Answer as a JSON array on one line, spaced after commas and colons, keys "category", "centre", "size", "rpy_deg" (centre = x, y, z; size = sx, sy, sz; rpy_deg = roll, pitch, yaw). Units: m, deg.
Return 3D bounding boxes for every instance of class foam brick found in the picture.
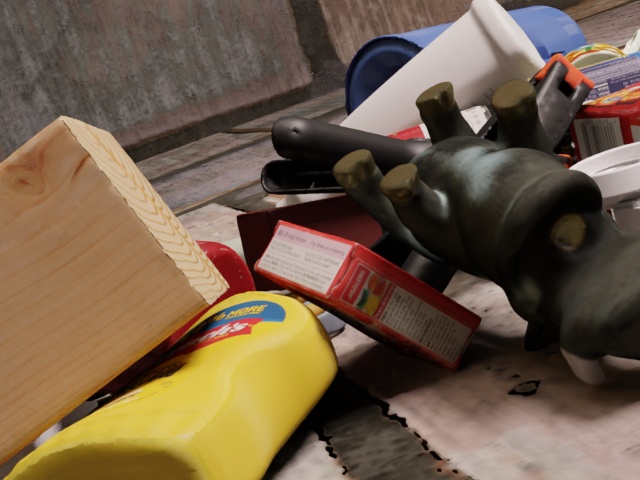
[{"category": "foam brick", "centre": [-0.004, 0.001, 0.676], "size": [0.078, 0.051, 0.053], "rpy_deg": [-12, 2, -24]}]

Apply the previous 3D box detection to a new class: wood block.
[{"category": "wood block", "centre": [-0.149, 0.050, 0.436], "size": [0.206, 0.091, 0.090], "rpy_deg": [-38, 1, 2]}]

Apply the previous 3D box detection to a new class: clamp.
[{"category": "clamp", "centre": [0.083, -0.029, 0.599], "size": [0.171, 0.039, 0.120], "rpy_deg": [-49, 16, -5]}, {"category": "clamp", "centre": [0.061, -0.048, 0.683], "size": [0.210, 0.036, 0.164], "rpy_deg": [2, -5, 2]}]

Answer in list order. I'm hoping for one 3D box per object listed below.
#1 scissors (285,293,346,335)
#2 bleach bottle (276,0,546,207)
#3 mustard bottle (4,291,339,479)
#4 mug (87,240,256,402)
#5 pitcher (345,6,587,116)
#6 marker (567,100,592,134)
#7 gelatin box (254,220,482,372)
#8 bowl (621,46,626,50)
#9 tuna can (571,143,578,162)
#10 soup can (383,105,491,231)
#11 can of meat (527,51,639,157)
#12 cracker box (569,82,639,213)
[{"category": "scissors", "centre": [-0.076, 0.064, 0.626], "size": [0.202, 0.016, 0.096], "rpy_deg": [-16, 10, 17]}, {"category": "bleach bottle", "centre": [0.059, -0.084, 0.851], "size": [0.251, 0.068, 0.102], "rpy_deg": [-35, -26, 19]}, {"category": "mustard bottle", "centre": [-0.044, 0.066, 0.441], "size": [0.096, 0.058, 0.191], "rpy_deg": [-25, 7, 25]}, {"category": "mug", "centre": [-0.090, 0.039, 0.535], "size": [0.082, 0.093, 0.117], "rpy_deg": [2, -4, 28]}, {"category": "pitcher", "centre": [0.156, -0.149, 1.002], "size": [0.242, 0.149, 0.145], "rpy_deg": [-24, -34, -39]}, {"category": "marker", "centre": [0.157, -0.078, 0.720], "size": [0.121, 0.020, 0.020], "rpy_deg": [-16, 11, 23]}, {"category": "gelatin box", "centre": [0.019, 0.025, 0.487], "size": [0.030, 0.073, 0.089], "rpy_deg": [-62, 25, -6]}, {"category": "bowl", "centre": [0.337, -0.157, 0.888], "size": [0.162, 0.055, 0.162], "rpy_deg": [-19, 11, 3]}, {"category": "tuna can", "centre": [0.208, -0.059, 0.686], "size": [0.086, 0.034, 0.086], "rpy_deg": [-19, 11, 3]}, {"category": "soup can", "centre": [0.082, -0.053, 0.789], "size": [0.102, 0.068, 0.068], "rpy_deg": [-18, 11, 3]}, {"category": "can of meat", "centre": [0.200, -0.095, 0.776], "size": [0.084, 0.057, 0.102], "rpy_deg": [-15, -7, 13]}, {"category": "cracker box", "centre": [0.266, -0.074, 0.559], "size": [0.213, 0.072, 0.164], "rpy_deg": [-22, 11, -16]}]
